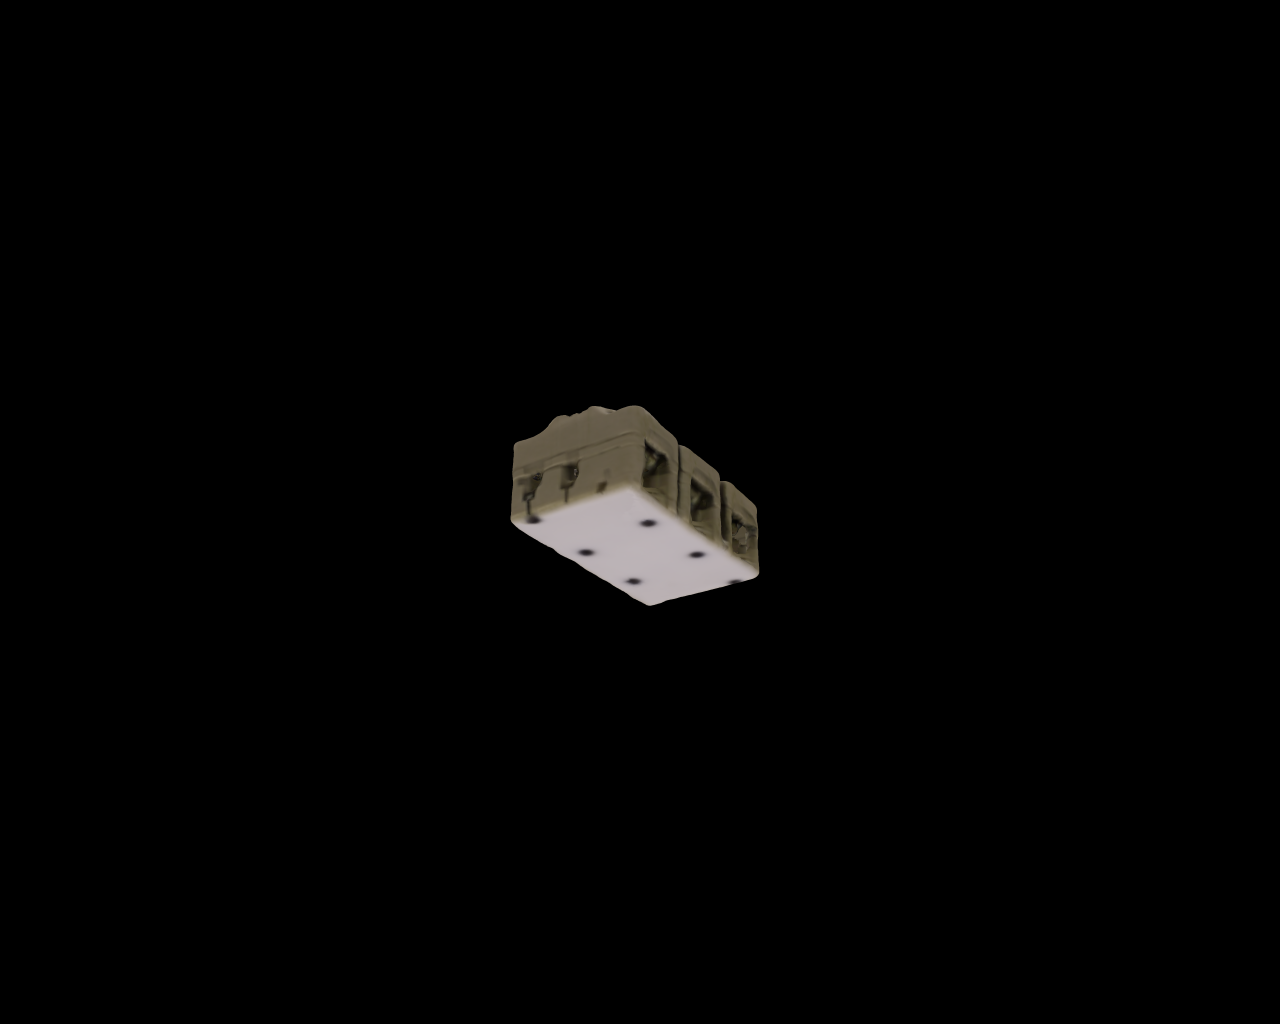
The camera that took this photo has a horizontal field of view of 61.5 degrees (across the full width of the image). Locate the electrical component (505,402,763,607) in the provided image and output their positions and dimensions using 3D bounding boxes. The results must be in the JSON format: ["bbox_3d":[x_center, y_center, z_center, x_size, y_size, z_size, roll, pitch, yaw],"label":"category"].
[{"bbox_3d":[0.001,-0.003,0.650,0.089,0.062,0.150,-16,-31,28],"label":"electrical component"}]
